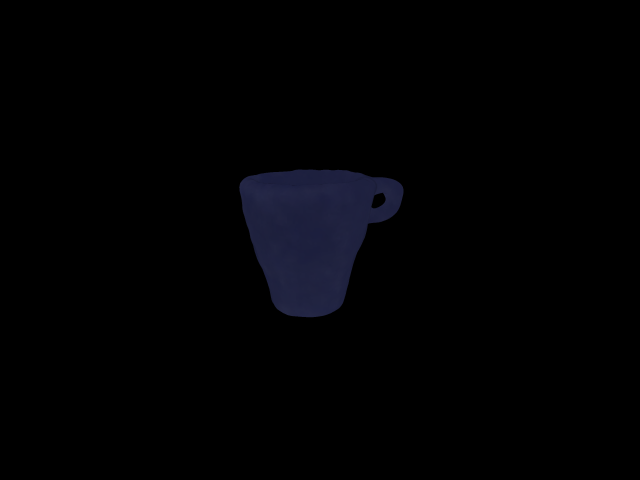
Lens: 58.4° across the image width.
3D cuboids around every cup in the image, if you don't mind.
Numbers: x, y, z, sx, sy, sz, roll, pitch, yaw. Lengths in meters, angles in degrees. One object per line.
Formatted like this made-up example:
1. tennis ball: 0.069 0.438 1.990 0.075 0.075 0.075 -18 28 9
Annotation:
1. cup: 0.004 0.001 0.400 0.118 0.095 0.091 -6 15 -22
